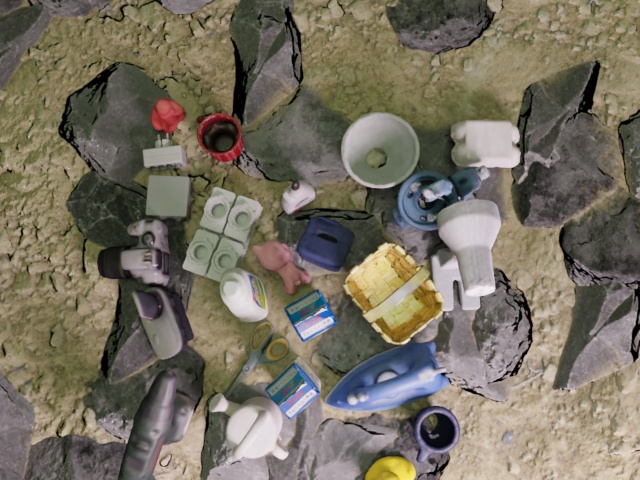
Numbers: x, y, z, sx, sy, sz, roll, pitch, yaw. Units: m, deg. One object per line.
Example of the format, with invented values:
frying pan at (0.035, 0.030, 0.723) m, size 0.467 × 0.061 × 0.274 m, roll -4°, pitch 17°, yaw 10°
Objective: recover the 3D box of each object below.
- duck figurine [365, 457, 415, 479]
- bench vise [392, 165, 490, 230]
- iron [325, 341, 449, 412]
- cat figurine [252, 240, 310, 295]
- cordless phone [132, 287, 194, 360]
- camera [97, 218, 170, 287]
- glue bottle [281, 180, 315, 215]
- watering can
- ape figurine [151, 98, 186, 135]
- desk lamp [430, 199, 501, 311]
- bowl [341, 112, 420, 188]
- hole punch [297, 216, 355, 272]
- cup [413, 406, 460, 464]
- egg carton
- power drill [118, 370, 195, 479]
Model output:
duck figurine at (0.143, 0.481, 1.145) m, size 0.104 × 0.086 × 0.077 m, roll -20°, pitch 83°, yaw -2°
bench vise at (0.243, -0.109, 1.154) m, size 0.121 × 0.220 × 0.207 m, roll 44°, pitch 85°, yaw 6°
iron at (0.131, 0.291, 1.142) m, size 0.258 × 0.141 × 0.118 m, roll -21°, pitch 83°, yaw -2°
cat figurine at (-0.080, 0.050, 1.187) m, size 0.067 × 0.118 × 0.128 m, roll -41°, pitch 84°, yaw -5°
cordless phone at (-0.327, 0.164, 1.139) m, size 0.094 × 0.185 × 0.147 m, roll -26°, pitch 83°, yaw -3°
camera at (-0.392, 0.028, 1.200) m, size 0.137 × 0.101 × 0.143 m, roll -3°, pitch 82°, yaw 0°
glue bottle at (-0.048, -0.096, 1.178) m, size 0.078 × 0.173 × 0.037 m, roll -39°, pitch 84°, yaw -4°
watering can at (-0.137, 0.365, 1.107) m, size 0.173 × 0.194 × 0.101 m, roll 16°, pitch 83°, yaw 3°
ape figurine at (-0.335, -0.279, 1.244) m, size 0.078 × 0.092 × 0.076 m, roll -10°, pitch 82°, yaw -1°
desk lamp at (0.291, 0.037, 1.138) m, size 0.118 × 0.213 × 0.203 m, roll -4°, pitch 82°, yaw 0°
bowl at (0.128, -0.186, 1.238) m, size 0.167 × 0.075 × 0.167 m, roll 0°, pitch 82°, yaw 0°
hole punch at (0.011, 0.004, 1.206) m, size 0.108 × 0.091 × 0.101 m, roll 22°, pitch 83°, yaw 3°
cup at (0.222, 0.387, 1.152) m, size 0.091 × 0.095 × 0.118 m, roll 29°, pitch 84°, yaw 4°
egg carton at (0.357, -0.208, 1.243) m, size 0.150 × 0.069 × 0.107 m, roll 0°, pitch 82°, yaw 0°
power drill at (-0.309, 0.352, 1.102) m, size 0.075 × 0.208 × 0.230 m, roll 18°, pitch 83°, yaw 3°
